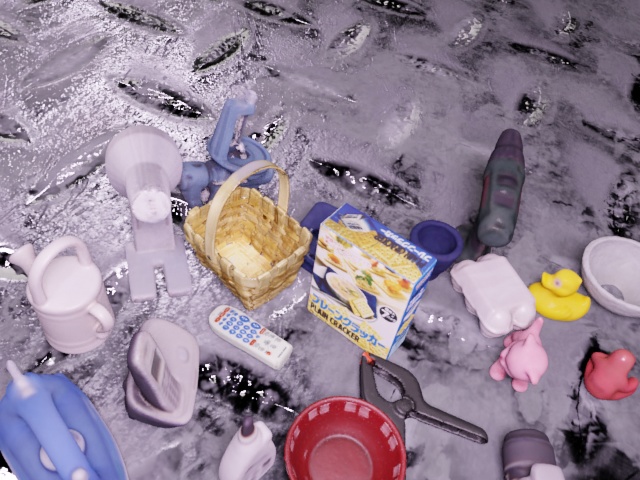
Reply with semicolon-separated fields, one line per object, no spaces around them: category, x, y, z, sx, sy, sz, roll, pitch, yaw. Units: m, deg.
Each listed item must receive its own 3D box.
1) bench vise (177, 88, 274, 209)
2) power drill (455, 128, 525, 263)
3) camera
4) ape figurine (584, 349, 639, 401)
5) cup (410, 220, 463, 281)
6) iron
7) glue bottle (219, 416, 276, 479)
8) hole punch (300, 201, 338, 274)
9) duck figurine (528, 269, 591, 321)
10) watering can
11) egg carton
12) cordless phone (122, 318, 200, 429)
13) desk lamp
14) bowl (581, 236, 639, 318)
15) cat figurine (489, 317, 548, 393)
bench vise;-0.168;-0.150;1.012;0.121;0.220;0.208;35;53;21
power drill;0.299;-0.055;1.008;0.075;0.208;0.230;15;49;5
camera;0.299;0.323;0.752;0.143;0.101;0.137;9;49;-1
ape figurine;0.456;0.202;0.887;0.076;0.092;0.077;-17;54;-22
cup;0.181;0.030;0.992;0.118;0.095;0.091;-15;53;-20
iron;-0.305;0.259;0.689;0.119;0.141;0.257;-33;61;-31
glue bottle;-0.088;0.256;0.703;0.078;0.173;0.037;-33;61;-31
hole punch;0.009;0.004;0.991;0.108;0.091;0.101;33;53;19
duck figurine;0.418;0.088;0.984;0.104;0.086;0.077;19;49;8
watering can;-0.365;0.068;0.810;0.173;0.194;0.101;12;49;2
egg carton;0.293;0.093;0.972;0.107;0.069;0.150;-13;53;-19
cordless phone;-0.215;0.154;0.764;0.094;0.185;0.147;1;49;-8
desk lamp;-0.266;-0.045;0.910;0.118;0.213;0.203;-10;51;-16
bowl;0.537;0.077;1.019;0.167;0.075;0.167;4;49;-5
cat figurine;0.314;0.172;0.874;0.067;0.118;0.128;27;51;15
